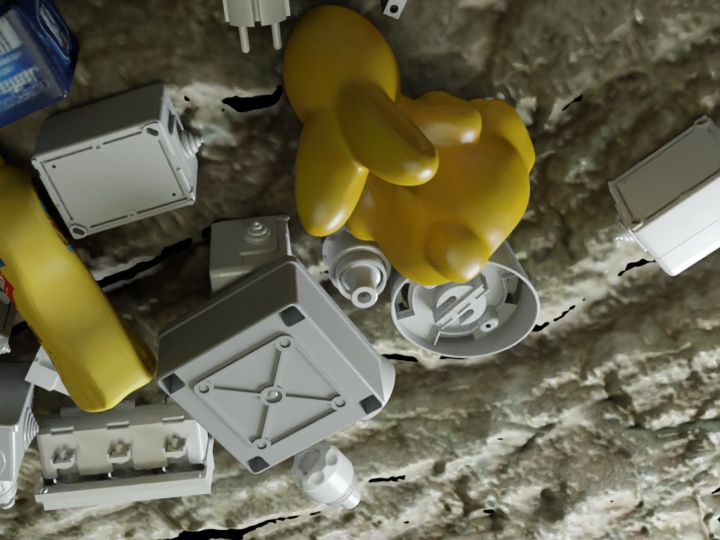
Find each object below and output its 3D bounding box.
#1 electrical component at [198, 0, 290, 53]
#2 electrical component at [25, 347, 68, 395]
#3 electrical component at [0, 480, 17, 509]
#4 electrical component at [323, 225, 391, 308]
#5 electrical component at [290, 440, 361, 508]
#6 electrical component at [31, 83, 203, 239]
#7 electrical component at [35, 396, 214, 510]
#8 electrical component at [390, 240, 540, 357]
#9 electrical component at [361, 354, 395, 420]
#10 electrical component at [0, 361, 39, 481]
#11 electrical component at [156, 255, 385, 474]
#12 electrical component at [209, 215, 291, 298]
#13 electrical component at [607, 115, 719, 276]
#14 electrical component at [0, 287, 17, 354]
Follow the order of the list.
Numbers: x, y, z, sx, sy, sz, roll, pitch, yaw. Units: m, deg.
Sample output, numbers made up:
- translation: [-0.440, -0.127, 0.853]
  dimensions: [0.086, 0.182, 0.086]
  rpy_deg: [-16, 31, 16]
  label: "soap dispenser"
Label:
- translation: [-0.060, -0.161, 0.606]
  dimensions: [0.066, 0.047, 0.076]
  rpy_deg: [-6, 118, -2]
  label: "electrical component"
- translation: [-0.199, 0.063, 0.761]
  dimensions: [0.055, 0.048, 0.066]
  rpy_deg: [25, 120, -14]
  label: "electrical component"
- translation: [-0.281, 0.151, 0.819]
  dimensions: [0.040, 0.040, 0.078]
  rpy_deg: [-8, 126, -1]
  label: "electrical component"
- translation: [0.000, 0.000, 0.727]
  dimensions: [0.048, 0.062, 0.048]
  rpy_deg: [-3, 126, -4]
  label: "electrical component"
- translation: [-0.023, 0.167, 0.858]
  dimensions: [0.043, 0.043, 0.062]
  rpy_deg: [-30, 125, 15]
  label: "electrical component"
- translation: [-0.142, -0.071, 0.660]
  dimensions: [0.096, 0.061, 0.061]
  rpy_deg: [-16, 126, 5]
  label: "electrical component"
- translation: [-0.174, 0.135, 0.803]
  dimensions: [0.121, 0.078, 0.063]
  rpy_deg: [-5, 105, -3]
  label: "electrical component"
- translation: [0.069, 0.016, 0.745]
  dimensions: [0.099, 0.064, 0.099]
  rpy_deg: [-3, 126, -4]
  label: "electrical component"
- translation: [-0.008, 0.079, 0.789]
  dimensions: [0.047, 0.055, 0.055]
  rpy_deg: [29, 118, -29]
  label: "electrical component"
- translation: [-0.276, 0.104, 0.751]
  dimensions: [0.100, 0.099, 0.048]
  rpy_deg: [3, 113, -9]
  label: "electrical component"
- translation: [-0.056, 0.062, 0.690]
  dimensions: [0.109, 0.056, 0.108]
  rpy_deg: [-30, 123, 15]
  label: "electrical component"
- translation: [-0.074, 0.008, 0.725]
  dimensions: [0.061, 0.061, 0.096]
  rpy_deg: [-6, 126, -2]
  label: "electrical component"
- translation: [0.216, -0.043, 0.720]
  dimensions: [0.096, 0.061, 0.061]
  rpy_deg: [-36, 122, 19]
  label: "electrical component"
- translation: [-0.269, 0.024, 0.714]
  dimensions: [0.096, 0.061, 0.061]
  rpy_deg: [37, 114, -28]
  label: "electrical component"
